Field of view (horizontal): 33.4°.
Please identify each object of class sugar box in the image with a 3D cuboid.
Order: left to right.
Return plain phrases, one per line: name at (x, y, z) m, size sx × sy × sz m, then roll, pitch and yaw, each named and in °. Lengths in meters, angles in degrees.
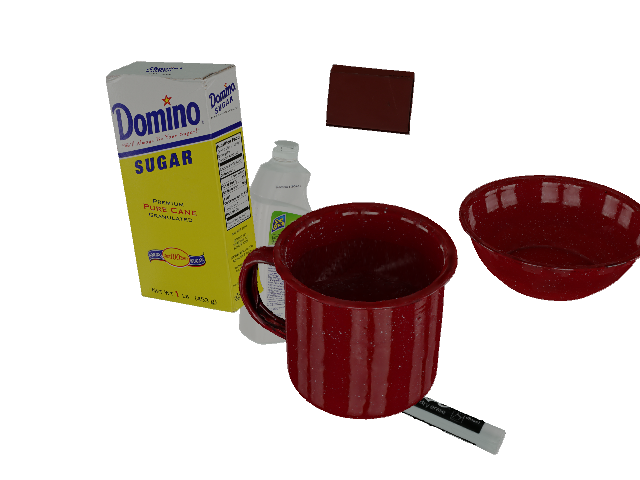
sugar box at (-0.099, -0.040, 0.780) m, size 0.093 × 0.176 × 0.048 m, roll 7°, pitch 27°, yaw 31°

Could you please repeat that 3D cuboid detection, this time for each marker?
marker at (0.075, 0.123, 0.776) m, size 0.121 × 0.020 × 0.020 m, roll 22°, pitch 7°, yaw 19°

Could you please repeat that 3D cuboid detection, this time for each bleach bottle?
bleach bottle at (-0.045, 0.000, 1.327) m, size 0.102 × 0.251 × 0.068 m, roll -8°, pitch 23°, yaw -34°

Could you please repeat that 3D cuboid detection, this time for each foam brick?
foam brick at (0.046, -0.129, 0.974) m, size 0.078 × 0.051 × 0.053 m, roll 7°, pitch 17°, yaw 4°

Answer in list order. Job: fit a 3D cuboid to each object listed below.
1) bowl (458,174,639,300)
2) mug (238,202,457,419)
bowl at (0.195, 0.004, 0.898) m, size 0.162 × 0.055 × 0.162 m, roll 0°, pitch 30°, yaw 0°
mug at (0.011, 0.036, 0.561) m, size 0.117 × 0.081 × 0.093 m, roll 11°, pitch 36°, yaw 16°
